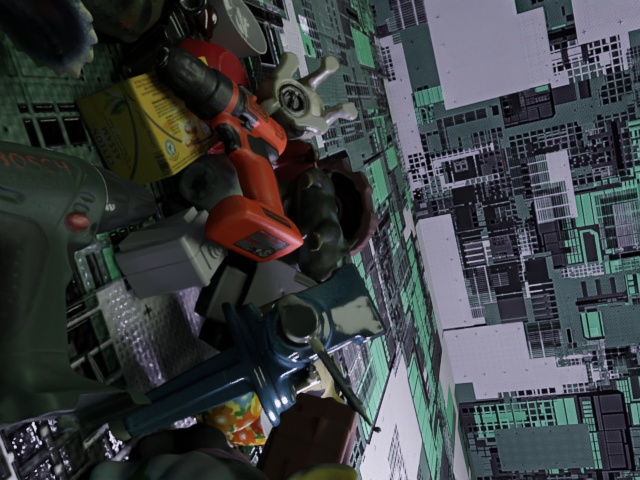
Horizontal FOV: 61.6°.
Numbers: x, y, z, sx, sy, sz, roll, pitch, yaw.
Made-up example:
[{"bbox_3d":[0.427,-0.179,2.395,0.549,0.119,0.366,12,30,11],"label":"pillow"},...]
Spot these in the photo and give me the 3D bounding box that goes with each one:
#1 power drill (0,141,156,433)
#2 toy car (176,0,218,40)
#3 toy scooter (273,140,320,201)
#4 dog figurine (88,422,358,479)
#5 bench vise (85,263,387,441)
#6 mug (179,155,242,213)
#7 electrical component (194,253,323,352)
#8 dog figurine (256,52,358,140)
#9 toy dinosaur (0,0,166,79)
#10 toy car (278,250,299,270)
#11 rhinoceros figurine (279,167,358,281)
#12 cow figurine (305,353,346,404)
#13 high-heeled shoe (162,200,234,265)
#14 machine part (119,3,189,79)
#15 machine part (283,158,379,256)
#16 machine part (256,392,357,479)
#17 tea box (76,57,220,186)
[{"bbox_3d":[-0.181,0.028,0.382,0.232,0.086,0.207,23,52,-65],"label":"power drill"},{"bbox_3d":[-0.178,-0.363,0.694,0.089,0.053,0.202,-121,-161,-82],"label":"toy car"},{"bbox_3d":[-0.051,-0.103,0.792,0.184,0.135,0.075,4,74,-72],"label":"toy scooter"},{"bbox_3d":[-0.062,0.219,0.442,0.191,0.219,0.108,3,80,-70],"label":"dog figurine"},{"bbox_3d":[-0.067,0.109,0.456,0.223,0.241,0.129,145,-79,-80],"label":"bench vise"},{"bbox_3d":[-0.120,-0.068,0.628,0.110,0.080,0.107,37,9,18],"label":"mug"},{"bbox_3d":[-0.070,0.074,0.592,0.134,0.058,0.115,26,79,-38],"label":"electrical component"},{"bbox_3d":[-0.064,-0.184,0.816,0.172,0.191,0.121,-10,84,-39],"label":"dog figurine"},{"bbox_3d":[-0.200,-0.241,0.478,0.405,0.131,0.192,-63,156,-73],"label":"toy dinosaur"},{"bbox_3d":[-0.040,0.032,0.786,0.102,0.109,0.162,50,33,-56],"label":"toy car"},{"bbox_3d":[-0.001,-0.002,0.709,0.112,0.073,0.190,0,74,-56],"label":"rhinoceros figurine"},{"bbox_3d":[-0.016,0.200,0.796,0.194,0.086,0.127,43,46,-54],"label":"cow figurine"},{"bbox_3d":[-0.119,0.066,0.647,0.248,0.086,0.145,37,76,-37],"label":"high-heeled shoe"},{"bbox_3d":[-0.178,-0.223,0.596,0.039,0.084,0.139,42,22,-25],"label":"machine part"},{"bbox_3d":[0.010,-0.048,0.896,0.056,0.179,0.179,11,69,-74],"label":"machine part"},{"bbox_3d":[-0.023,0.289,0.609,0.201,0.087,0.201,83,23,-56],"label":"machine part"},{"bbox_3d":[-0.164,-0.129,0.571,0.170,0.068,0.098,-60,132,-62],"label":"tea box"}]
